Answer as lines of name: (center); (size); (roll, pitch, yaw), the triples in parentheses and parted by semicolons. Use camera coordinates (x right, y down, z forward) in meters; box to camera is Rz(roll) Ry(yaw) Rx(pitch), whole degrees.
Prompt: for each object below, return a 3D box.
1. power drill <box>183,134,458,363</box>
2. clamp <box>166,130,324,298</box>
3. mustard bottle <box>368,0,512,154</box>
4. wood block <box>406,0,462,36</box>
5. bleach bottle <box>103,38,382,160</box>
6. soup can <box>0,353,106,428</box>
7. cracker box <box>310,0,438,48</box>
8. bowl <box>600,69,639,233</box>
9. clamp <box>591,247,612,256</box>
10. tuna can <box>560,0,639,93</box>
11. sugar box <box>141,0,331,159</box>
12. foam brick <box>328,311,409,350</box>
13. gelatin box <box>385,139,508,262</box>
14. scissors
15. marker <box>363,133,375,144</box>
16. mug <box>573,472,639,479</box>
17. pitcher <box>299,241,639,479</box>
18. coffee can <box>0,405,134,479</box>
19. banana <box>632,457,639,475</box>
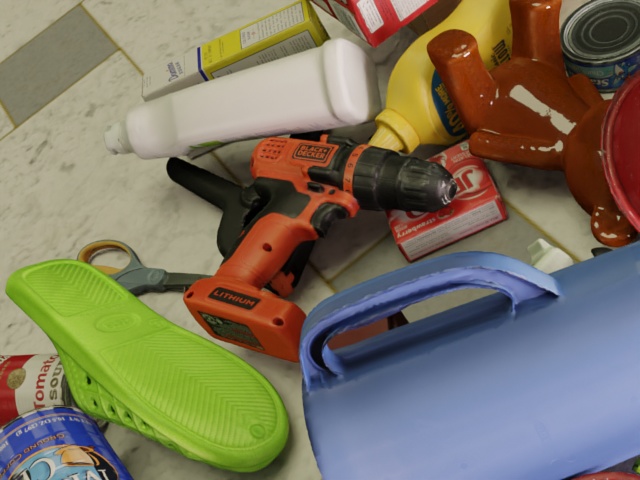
power drill: (-0.005, 0.001, 0.824); (0.185, 0.057, 0.187); (10, 56, 35)
clamp: (-0.060, -0.032, 0.939); (0.165, 0.036, 0.210); (-18, 47, 12)
mustard bottle: (0.112, -0.136, 0.885); (0.191, 0.096, 0.058); (-43, 45, -9)
wood block: (0.156, -0.283, 0.990); (0.206, 0.090, 0.090); (-37, 43, -2)
bleach bottle: (-0.079, -0.112, 0.927); (0.251, 0.102, 0.068); (-10, 87, 21)
soup can: (-0.230, 0.127, 0.883); (0.102, 0.068, 0.068); (-5, 51, 26)
cracker box: (0.076, -0.280, 0.915); (0.213, 0.072, 0.164); (-38, 44, -4)
bowl: (0.270, -0.062, 0.697); (0.162, 0.055, 0.162); (2, 71, -6)
clamp: (0.200, 0.088, 0.684); (0.120, 0.039, 0.172); (-48, 45, 2)
tuna can: (0.241, -0.164, 0.878); (0.086, 0.033, 0.086); (-17, 46, 18)
sugar box: (-0.070, -0.151, 1.008); (0.176, 0.093, 0.048); (-20, 45, 15)
foam brick: (0.039, 0.079, 0.758); (0.051, 0.078, 0.053); (-19, 46, 18)
gelatin box: (0.096, -0.033, 0.853); (0.089, 0.030, 0.073); (-25, 45, 10)
scissors: (-0.159, 0.049, 0.945); (0.202, 0.016, 0.096); (19, 66, 40)
marker: (0.082, -0.110, 0.936); (0.121, 0.020, 0.020); (-40, 44, -6)
mug: (0.174, 0.191, 0.578); (0.117, 0.081, 0.093); (21, 66, 41)
pitcher: (0.115, 0.080, 0.625); (0.243, 0.149, 0.145); (-25, 69, 17)
coffee can: (-0.176, 0.200, 0.763); (0.102, 0.102, 0.140); (-42, 44, -8)
banana: (0.281, 0.120, 0.593); (0.198, 0.069, 0.037); (-25, 1, 8)
